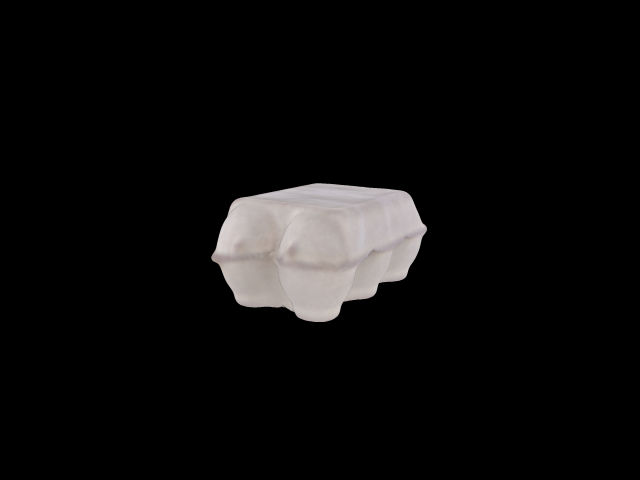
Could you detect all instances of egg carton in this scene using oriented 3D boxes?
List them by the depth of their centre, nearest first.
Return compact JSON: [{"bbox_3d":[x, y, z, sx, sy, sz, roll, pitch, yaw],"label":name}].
[{"bbox_3d":[0.004,0.001,0.400,0.107,0.069,0.151,8,16,31],"label":"egg carton"}]
